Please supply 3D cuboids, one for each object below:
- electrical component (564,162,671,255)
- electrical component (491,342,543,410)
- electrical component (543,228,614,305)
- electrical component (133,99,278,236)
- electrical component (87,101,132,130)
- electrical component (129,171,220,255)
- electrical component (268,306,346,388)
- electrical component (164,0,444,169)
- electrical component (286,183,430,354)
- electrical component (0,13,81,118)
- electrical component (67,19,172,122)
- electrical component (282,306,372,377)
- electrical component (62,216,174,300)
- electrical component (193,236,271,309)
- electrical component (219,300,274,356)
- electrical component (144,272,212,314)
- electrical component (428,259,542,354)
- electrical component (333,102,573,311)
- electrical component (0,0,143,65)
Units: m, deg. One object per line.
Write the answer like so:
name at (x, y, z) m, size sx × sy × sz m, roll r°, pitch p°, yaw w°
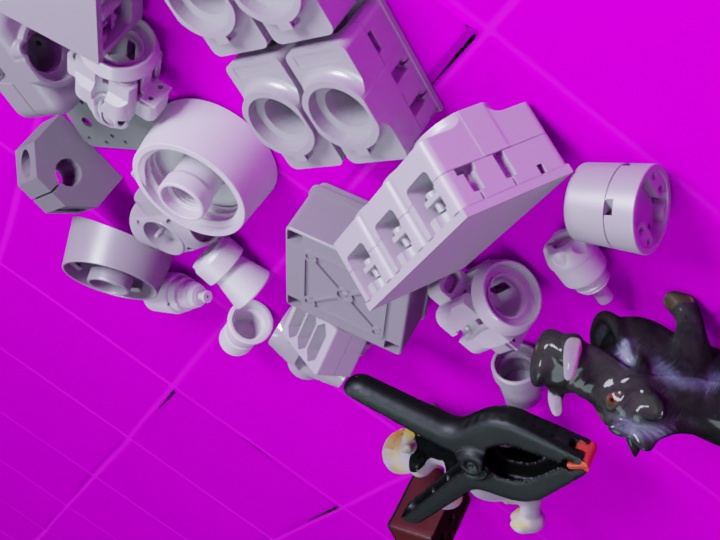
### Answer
electrical component at (0.157, -0.039, 0.659) m, size 0.047 × 0.055 × 0.055 m, roll 10°, pitch 142°, yaw 37°
electrical component at (0.128, 0.087, 0.867) m, size 0.040 × 0.040 × 0.046 m, roll 15°, pitch 149°, yaw 26°
electrical component at (0.153, 0.000, 0.734) m, size 0.035 × 0.035 × 0.061 m, roll -9°, pitch 131°, yaw 47°
electrical component at (-0.126, -0.073, 0.843) m, size 0.108 × 0.060 × 0.108 m, roll 19°, pitch 145°, yaw 14°
electrical component at (-0.191, -0.126, 0.834) m, size 0.061 × 0.035 × 0.035 m, roll 54°, pitch 173°, yaw 51°
electrical component at (-0.167, -0.055, 0.923) m, size 0.077 × 0.044 × 0.079 m, roll 1°, pitch 136°, yaw 40°
electrical component at (-0.045, 0.077, 0.998) m, size 0.077 × 0.043 × 0.079 m, roll 32°, pitch 147°, yaw 1°
electrical component at (-0.042, -0.150, 0.674) m, size 0.105 × 0.060 × 0.186 m, roll -1°, pitch 135°, yaw 41°
electrical component at (0.000, 0.000, 0.844) m, size 0.109 × 0.056 × 0.108 m, roll 24°, pitch 147°, yaw 13°
electrical component at (-0.256, -0.168, 0.839) m, size 0.059 × 0.053 × 0.095 m, roll 1°, pitch 136°, yaw 39°
electrical component at (-0.177, -0.152, 0.791) m, size 0.078 × 0.058 × 0.057 m, roll 31°, pitch 151°, yaw 2°
electrical component at (-0.015, 0.055, 0.928) m, size 0.065 × 0.077 × 0.047 m, roll 47°, pitch 120°, yaw 45°
electrical component at (-0.224, -0.013, 0.994) m, size 0.099 × 0.064 × 0.099 m, roll 12°, pitch 160°, yaw 4°
electrical component at (-0.114, 0.001, 0.953) m, size 0.055 × 0.045 × 0.045 m, roll 42°, pitch 147°, yaw -14°
electrical component at (-0.113, 0.059, 1.035) m, size 0.044 × 0.044 × 0.065 m, roll 36°, pitch 152°, yaw -5°
electrical component at (-0.175, 0.023, 1.039) m, size 0.078 × 0.040 × 0.040 m, roll 5°, pitch 139°, yaw 37°
electrical component at (0.097, 0.025, 0.794) m, size 0.078 × 0.058 × 0.057 m, roll 40°, pitch 150°, yaw -11°
electrical component at (0.053, -0.042, 0.701) m, size 0.061 × 0.089 × 0.150 m, roll 60°, pitch 149°, yaw 11°
electrical component at (-0.192, -0.223, 0.704) m, size 0.089 × 0.061 × 0.150 m, roll 28°, pitch 148°, yaw 6°
